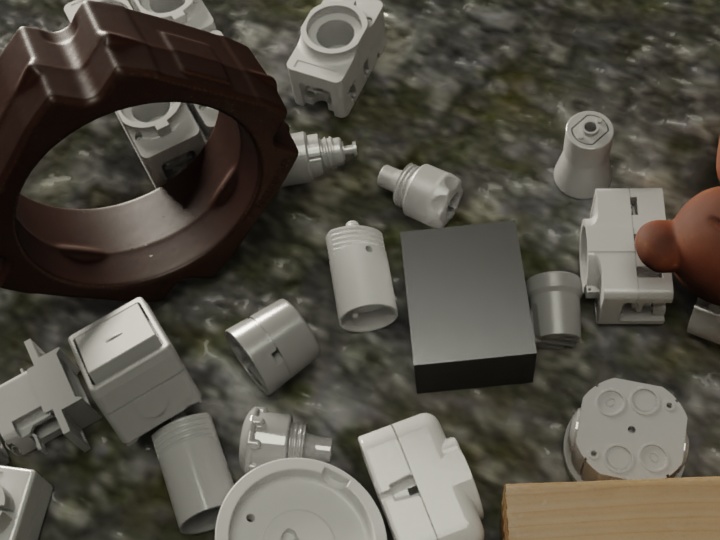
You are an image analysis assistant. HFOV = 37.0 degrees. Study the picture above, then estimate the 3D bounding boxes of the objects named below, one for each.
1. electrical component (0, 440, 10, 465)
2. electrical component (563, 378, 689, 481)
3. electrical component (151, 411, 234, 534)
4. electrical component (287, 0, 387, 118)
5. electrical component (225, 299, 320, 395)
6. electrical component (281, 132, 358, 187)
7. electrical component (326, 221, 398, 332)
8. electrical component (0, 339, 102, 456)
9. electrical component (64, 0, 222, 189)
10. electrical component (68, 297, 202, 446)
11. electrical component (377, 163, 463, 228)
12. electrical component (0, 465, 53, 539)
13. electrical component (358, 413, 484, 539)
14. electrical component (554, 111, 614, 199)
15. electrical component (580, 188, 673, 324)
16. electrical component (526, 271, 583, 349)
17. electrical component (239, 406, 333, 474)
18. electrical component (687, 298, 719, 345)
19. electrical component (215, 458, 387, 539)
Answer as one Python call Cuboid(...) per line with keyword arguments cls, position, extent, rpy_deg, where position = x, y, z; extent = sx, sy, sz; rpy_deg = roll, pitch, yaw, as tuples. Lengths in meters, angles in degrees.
Cuboid(cls="electrical component", position=(-0.300, 0.123, 0.754), extent=(0.077, 0.047, 0.065), rpy_deg=(-32, 63, -11))
Cuboid(cls="electrical component", position=(0.176, 0.114, 0.709), extent=(0.080, 0.051, 0.080), rpy_deg=(-2, 62, 5))
Cuboid(cls="electrical component", position=(-0.113, 0.133, 0.732), extent=(0.043, 0.043, 0.081), rpy_deg=(-21, 61, -6))
Cuboid(cls="electrical component", position=(-0.018, -0.181, 0.885), extent=(0.050, 0.055, 0.089), rpy_deg=(19, 65, 15))
Cuboid(cls="electrical component", position=(-0.061, 0.053, 0.765), extent=(0.047, 0.055, 0.055), rpy_deg=(-34, 64, -16))
Cuboid(cls="electrical component", position=(-0.041, -0.089, 0.846), extent=(0.078, 0.040, 0.040), rpy_deg=(-9, 61, 1))
Cuboid(cls="electrical component", position=(0.000, 0.000, 0.792), extent=(0.043, 0.043, 0.081), rpy_deg=(-10, 61, 0))
Cuboid(cls="electrical component", position=(-0.227, 0.095, 0.765), extent=(0.064, 0.042, 0.081), rpy_deg=(-28, 62, -7))
Cuboid(cls="electrical component", position=(-0.160, -0.165, 0.885), extent=(0.105, 0.060, 0.186), rpy_deg=(-27, 61, -9))
Cuboid(cls="electrical component", position=(-0.161, 0.063, 0.751), extent=(0.062, 0.061, 0.096), rpy_deg=(-31, 34, -11))
Cuboid(cls="electrical component", position=(0.044, -0.061, 0.821), extent=(0.062, 0.043, 0.043), rpy_deg=(25, 67, 19))
Cuboid(cls="electrical component", position=(-0.246, 0.160, 0.712), extent=(0.047, 0.076, 0.065), rpy_deg=(6, 62, 9))
Cuboid(cls="electrical component", position=(0.043, 0.146, 0.703), extent=(0.059, 0.053, 0.095), rpy_deg=(-20, 62, -5))
Cuboid(cls="electrical component", position=(0.171, -0.089, 0.810), extent=(0.044, 0.065, 0.044), rpy_deg=(-2, 62, 4))
Cuboid(cls="electrical component", position=(0.189, -0.010, 0.774), extent=(0.056, 0.050, 0.089), rpy_deg=(0, 62, 5))
Cuboid(cls="electrical component", position=(0.139, 0.029, 0.766), extent=(0.040, 0.040, 0.046), rpy_deg=(-2, 67, 5))
Cuboid(cls="electrical component", position=(-0.050, 0.120, 0.733), extent=(0.062, 0.048, 0.048), rpy_deg=(6, 62, 1))
Cuboid(cls="electrical component", position=(0.257, 0.035, 0.750), extent=(0.046, 0.040, 0.040), rpy_deg=(20, 65, 22))
Cuboid(cls="electrical component", position=(-0.042, 0.181, 0.684), extent=(0.108, 0.060, 0.108), rpy_deg=(8, 53, -11))
